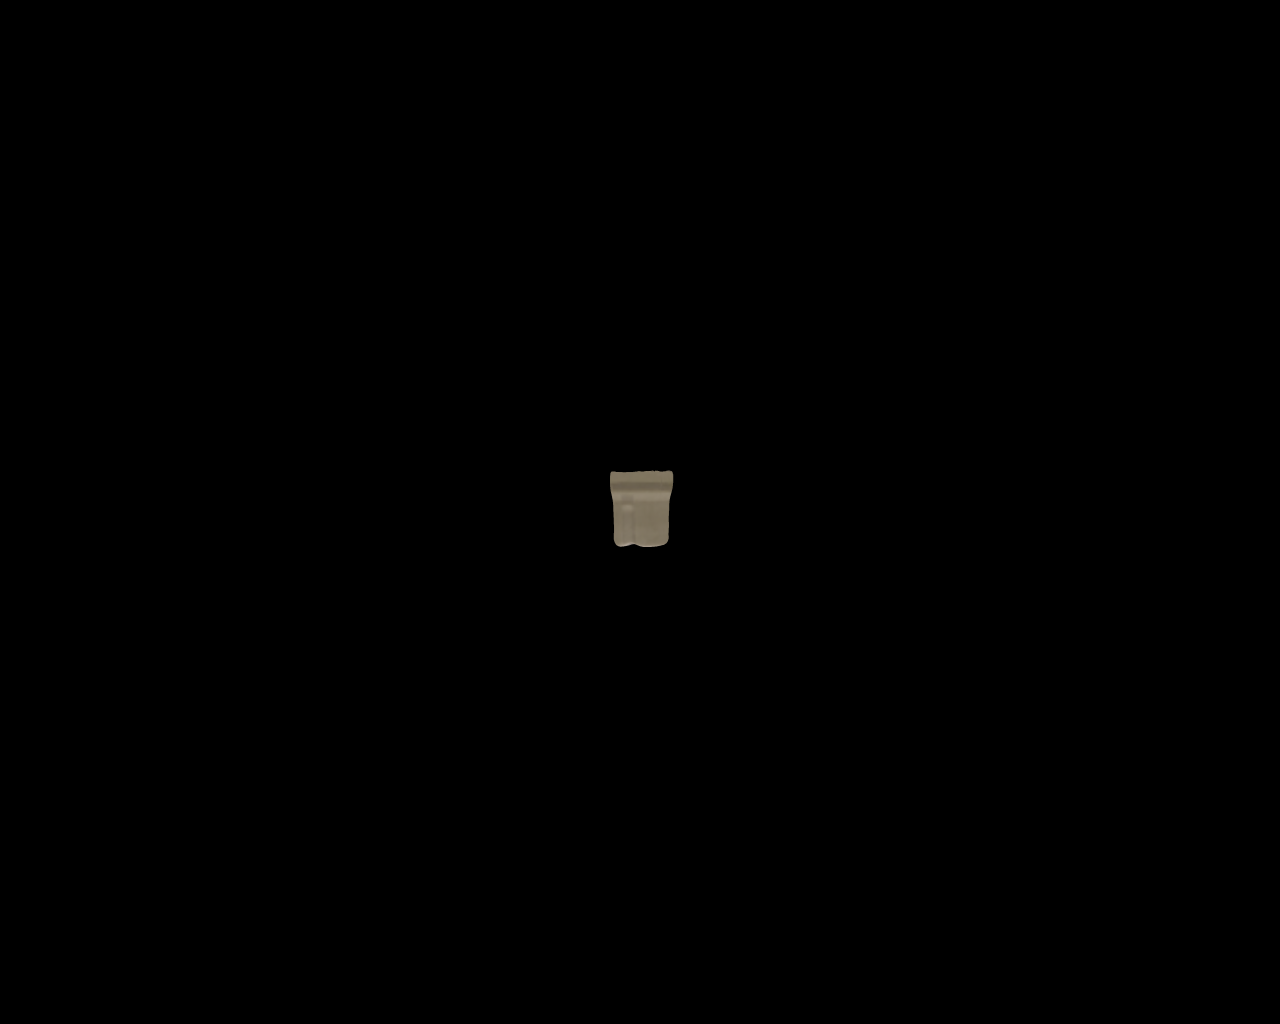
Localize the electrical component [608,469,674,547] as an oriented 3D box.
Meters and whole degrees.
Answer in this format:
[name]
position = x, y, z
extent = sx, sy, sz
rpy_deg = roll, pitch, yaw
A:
[electrical component]
position = 0.001, -0.003, 0.650
extent = 0.040, 0.046, 0.040
rpy_deg = 0, 0, 0
